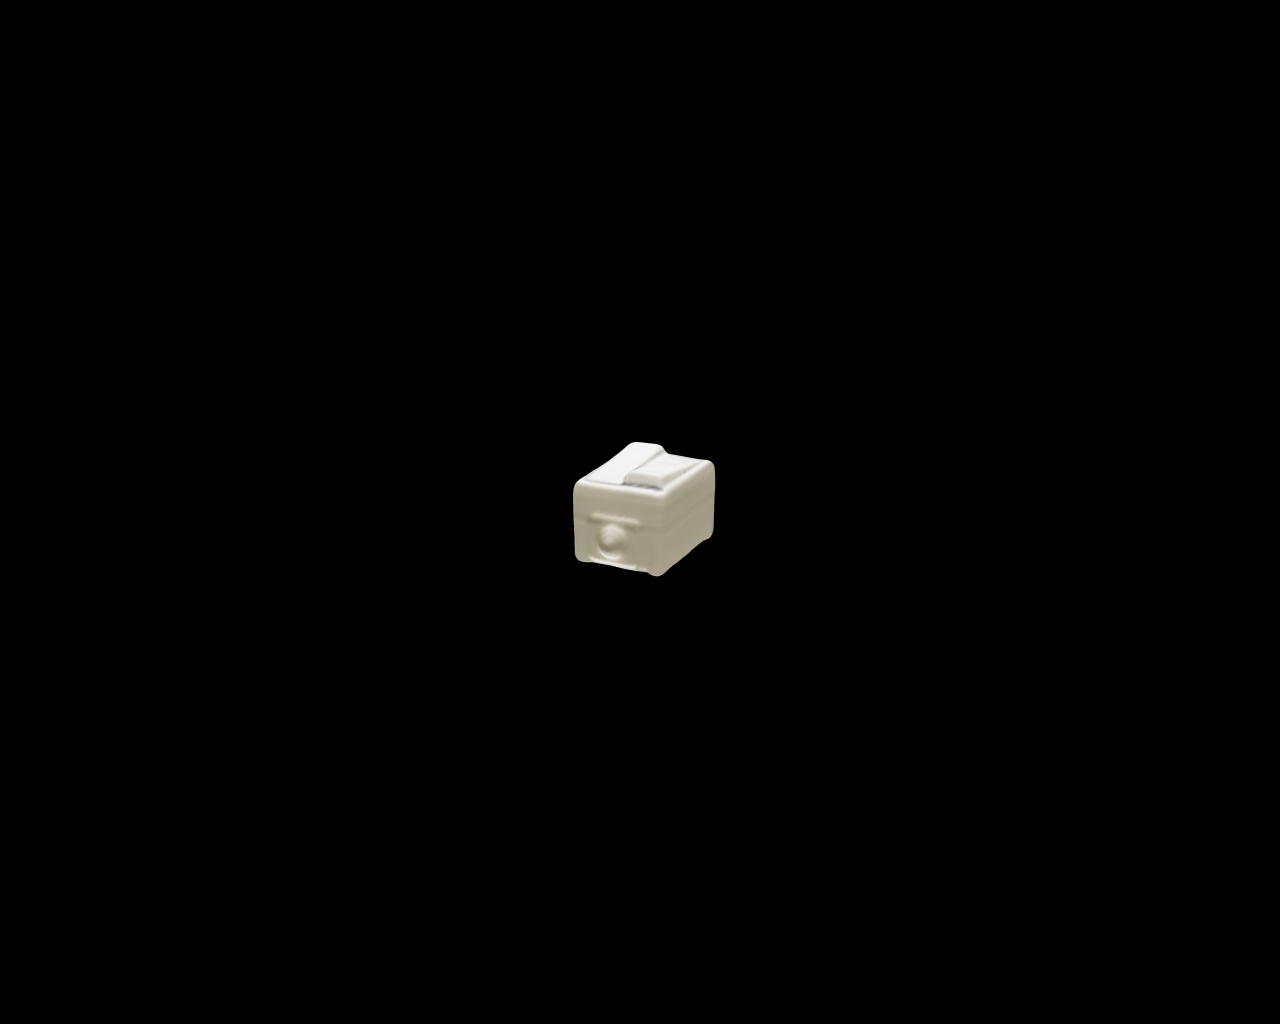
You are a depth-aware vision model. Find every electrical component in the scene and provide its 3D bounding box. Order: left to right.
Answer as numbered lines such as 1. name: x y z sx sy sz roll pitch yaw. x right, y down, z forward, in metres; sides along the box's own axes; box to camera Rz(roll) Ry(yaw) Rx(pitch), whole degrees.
1. electrical component: 0.001 -0.003 0.650 0.062 0.061 0.096 10 23 26
